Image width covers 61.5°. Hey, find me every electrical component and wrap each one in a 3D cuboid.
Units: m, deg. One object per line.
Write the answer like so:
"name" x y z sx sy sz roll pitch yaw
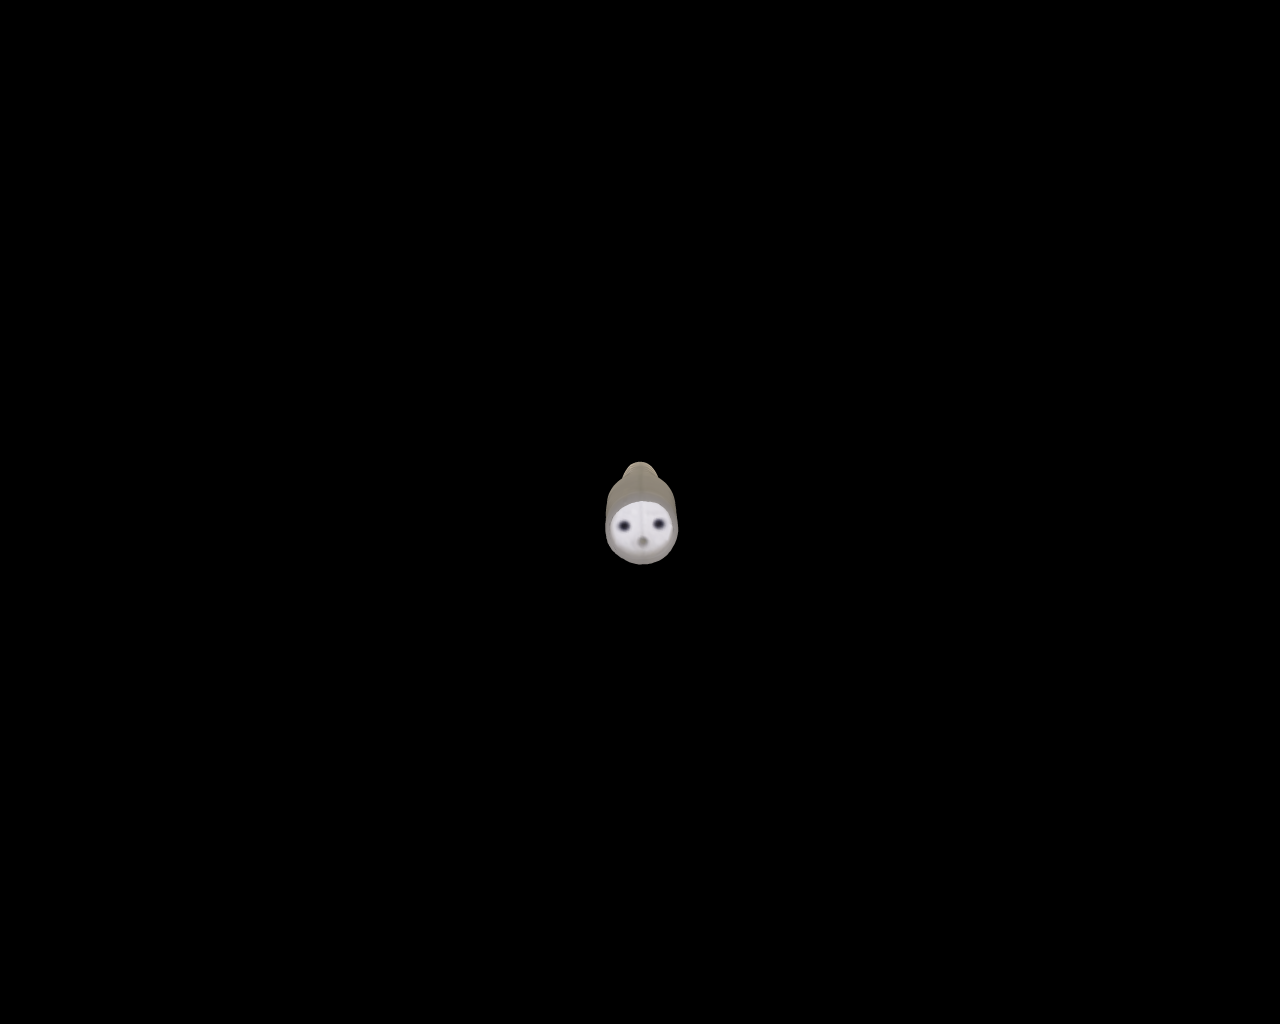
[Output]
"electrical component" 0.001 -0.003 0.650 0.043 0.043 0.081 0 21 0
